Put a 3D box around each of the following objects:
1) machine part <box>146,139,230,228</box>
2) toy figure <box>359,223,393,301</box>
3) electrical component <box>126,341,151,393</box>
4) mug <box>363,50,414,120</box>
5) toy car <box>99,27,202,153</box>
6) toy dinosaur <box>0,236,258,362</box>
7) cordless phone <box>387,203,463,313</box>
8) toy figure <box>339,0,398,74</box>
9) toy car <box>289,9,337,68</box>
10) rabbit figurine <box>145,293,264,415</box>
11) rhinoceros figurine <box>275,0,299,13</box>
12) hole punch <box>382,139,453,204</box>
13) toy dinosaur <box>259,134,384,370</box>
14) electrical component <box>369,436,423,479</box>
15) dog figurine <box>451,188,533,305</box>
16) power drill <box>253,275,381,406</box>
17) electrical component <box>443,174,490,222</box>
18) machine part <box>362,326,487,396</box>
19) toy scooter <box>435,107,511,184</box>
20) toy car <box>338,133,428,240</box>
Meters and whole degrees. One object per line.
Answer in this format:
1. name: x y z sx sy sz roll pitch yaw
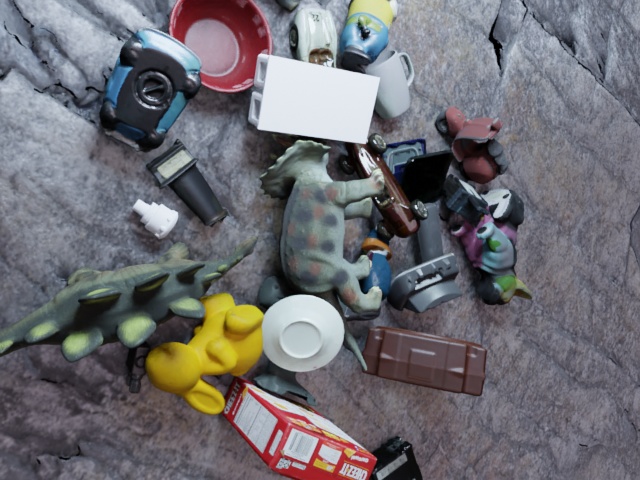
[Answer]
1. machine part: -0.196 -0.079 0.820 0.138 0.039 0.084 51 61 -19
2. toy figure: 0.100 0.035 0.962 0.064 0.058 0.154 79 14 -51
3. electrical component: -0.262 0.168 0.775 0.021 0.063 0.094 13 85 -26
4. mug: 0.126 -0.281 0.973 0.109 0.081 0.107 -39 120 -23
5. toy car: -0.237 -0.208 0.750 0.109 0.103 0.161 25 105 -22
6. toy dinosaur: -0.274 0.086 0.690 0.471 0.199 0.105 -25 101 -28
7. cordless phone: 0.187 0.031 1.005 0.146 0.089 0.184 -17 103 -27
8. toy figure: 0.079 -0.364 0.917 0.089 0.082 0.180 37 59 -24
9. toy car: -0.003 -0.286 0.908 0.073 0.056 0.201 -11 97 -29
10. rabbit figurine: -0.180 0.172 0.794 0.173 0.122 0.162 -19 125 -48
11. rhinoceros figurine: -0.025 -0.468 0.884 0.112 0.073 0.190 41 75 -13
12. hole punch: 0.171 -0.126 1.007 0.142 0.092 0.115 -16 131 -31
13. toy dinosaur: -0.002 0.003 0.849 0.192 0.131 0.404 2 83 -6
14. electrical component: 0.134 0.459 1.016 0.115 0.058 0.134 -22 103 -25
15. dog figurine: 0.375 0.026 1.110 0.191 0.109 0.219 -47 117 -22
16. power drill: -0.011 0.169 0.910 0.232 0.086 0.207 24 84 -26
17. electrical component: 0.284 -0.072 1.041 0.075 0.119 0.047 21 120 -26
18. machine part: 0.182 0.206 0.932 0.201 0.201 0.087 45 54 -71
19. toy scooter: 0.315 -0.185 1.047 0.075 0.135 0.183 -48 114 -21
20. toy car: 0.106 -0.092 0.937 0.202 0.089 0.053 58 36 -4
